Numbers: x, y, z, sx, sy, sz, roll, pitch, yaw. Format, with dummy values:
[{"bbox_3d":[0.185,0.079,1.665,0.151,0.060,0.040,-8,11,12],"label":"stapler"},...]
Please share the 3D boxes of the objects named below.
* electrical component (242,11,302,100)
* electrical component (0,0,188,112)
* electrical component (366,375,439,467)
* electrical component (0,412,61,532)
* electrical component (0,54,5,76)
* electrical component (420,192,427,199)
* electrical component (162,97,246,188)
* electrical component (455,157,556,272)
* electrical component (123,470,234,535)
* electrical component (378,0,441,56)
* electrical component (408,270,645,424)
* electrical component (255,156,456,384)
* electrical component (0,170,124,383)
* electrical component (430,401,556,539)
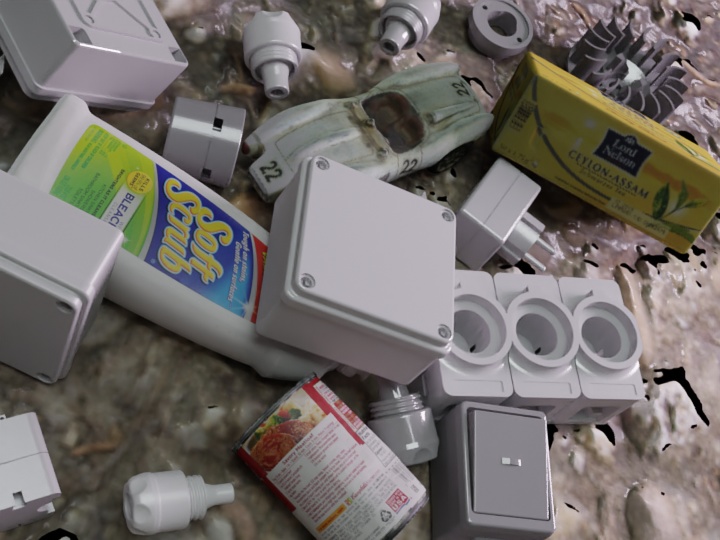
[{"bbox_3d":[-0.063,-0.155,0.787,0.043,0.043,0.062,3,63,-21],"label":"electrical component"},{"bbox_3d":[-0.185,-0.165,0.709,0.109,0.056,0.108,-4,60,-59],"label":"electrical component"},{"bbox_3d":[0.024,0.093,0.679,0.043,0.043,0.062,-10,84,-27],"label":"electrical component"},{"bbox_3d":[-0.214,0.112,0.572,0.089,0.050,0.055,-14,69,-28],"label":"electrical component"},{"bbox_3d":[-0.262,-0.096,0.659,0.063,0.079,0.121,20,54,-37],"label":"electrical component"},{"bbox_3d":[0.022,-0.018,0.747,0.081,0.042,0.063,1,64,-21],"label":"electrical component"},{"bbox_3d":[-0.107,-0.087,0.726,0.047,0.055,0.055,13,59,-11],"label":"electrical component"},{"bbox_3d":[0.109,-0.029,0.785,0.077,0.047,0.065,38,55,1],"label":"electrical component"},{"bbox_3d":[-0.103,0.132,0.617,0.061,0.035,0.035,-2,64,-26],"label":"electrical component"},{"bbox_3d":[0.035,-0.195,0.850,0.043,0.043,0.062,32,57,-3],"label":"electrical component"},{"bbox_3d":[0.110,0.052,0.731,0.150,0.061,0.089,4,61,-20],"label":"electrical component"},{"bbox_3d":[0.000,0.000,0.657,0.109,0.056,0.108,21,50,-20],"label":"electrical component"},{"bbox_3d":[-0.200,0.000,0.606,0.109,0.108,0.056,27,53,-6],"label":"electrical component"},{"bbox_3d":[0.083,0.136,0.675,0.062,0.061,0.096,10,59,-17],"label":"electrical component"}]
